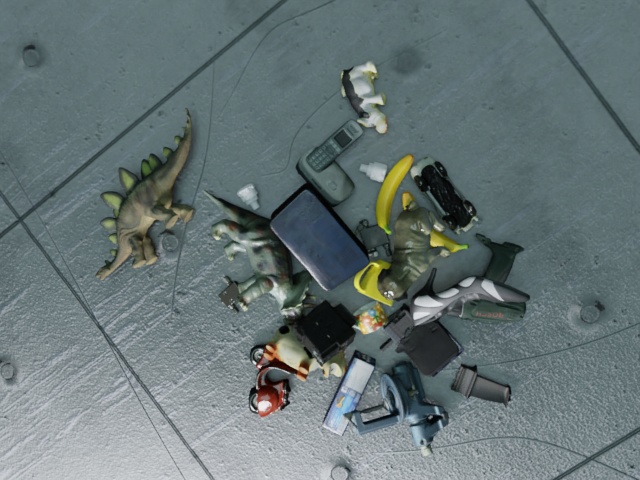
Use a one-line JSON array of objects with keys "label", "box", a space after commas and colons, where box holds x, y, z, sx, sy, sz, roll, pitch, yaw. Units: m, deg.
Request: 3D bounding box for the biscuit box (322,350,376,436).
[{"label": "biscuit box", "box": [0.072, 0.378, 1.331, 0.059, 0.063, 0.202, 25, 98, 3]}]

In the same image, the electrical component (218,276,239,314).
[{"label": "electrical component", "box": [-0.225, 0.139, 1.364, 0.063, 0.021, 0.094, -39, 90, 9]}]

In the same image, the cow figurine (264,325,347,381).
[{"label": "cow figurine", "box": [-0.024, 0.271, 1.308, 0.195, 0.085, 0.127, 27, 55, 13]}]

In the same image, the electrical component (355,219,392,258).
[{"label": "electrical component", "box": [0.127, -0.003, 1.297, 0.078, 0.045, 0.102, -12, 94, 9]}]

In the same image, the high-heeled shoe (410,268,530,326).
[{"label": "high-heeled shoe", "box": [0.324, 0.149, 1.195, 0.249, 0.086, 0.145, 14, 86, 29]}]

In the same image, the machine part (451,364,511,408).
[{"label": "machine part", "box": [0.396, 0.355, 1.303, 0.139, 0.039, 0.084, 21, 92, 6]}]

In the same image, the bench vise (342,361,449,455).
[{"label": "bench vise", "box": [0.174, 0.414, 1.278, 0.241, 0.129, 0.223, -11, 86, -16]}]

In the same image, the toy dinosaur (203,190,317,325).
[{"label": "toy dinosaur", "box": [-0.136, 0.032, 1.302, 0.192, 0.131, 0.404, -21, 88, -4]}]

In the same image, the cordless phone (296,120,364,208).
[{"label": "cordless phone", "box": [0.050, -0.181, 1.273, 0.184, 0.089, 0.146, -42, 89, 4]}]

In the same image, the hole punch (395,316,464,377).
[{"label": "hole punch", "box": [0.272, 0.258, 1.294, 0.142, 0.092, 0.116, -44, 59, 11]}]

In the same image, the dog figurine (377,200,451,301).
[{"label": "dog figurine", "box": [0.187, 0.024, 1.199, 0.190, 0.121, 0.172, -36, 103, -35]}]

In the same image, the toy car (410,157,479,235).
[{"label": "toy car", "box": [0.293, -0.104, 1.264, 0.073, 0.056, 0.201, -37, 91, 2]}]

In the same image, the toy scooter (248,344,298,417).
[{"label": "toy scooter", "box": [-0.109, 0.353, 1.346, 0.135, 0.075, 0.183, 2, 91, 6]}]

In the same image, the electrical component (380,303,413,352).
[{"label": "electrical component", "box": [0.179, 0.213, 1.298, 0.119, 0.075, 0.048, -42, 91, 11]}]

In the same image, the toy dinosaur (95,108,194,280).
[{"label": "toy dinosaur", "box": [-0.422, -0.098, 1.328, 0.198, 0.105, 0.471, 39, 94, 5]}]

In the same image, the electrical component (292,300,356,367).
[{"label": "electrical component", "box": [0.018, 0.211, 1.267, 0.134, 0.058, 0.115, -36, 69, -24]}]

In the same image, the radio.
[{"label": "radio", "box": [-0.003, -0.004, 1.231, 0.131, 0.073, 0.229, -39, 103, 10]}]

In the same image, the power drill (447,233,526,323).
[{"label": "power drill", "box": [0.377, 0.092, 1.260, 0.232, 0.086, 0.207, 14, 92, 6]}]

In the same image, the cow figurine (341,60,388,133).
[{"label": "cow figurine", "box": [0.104, -0.325, 1.258, 0.098, 0.068, 0.167, -13, 90, 13]}]
